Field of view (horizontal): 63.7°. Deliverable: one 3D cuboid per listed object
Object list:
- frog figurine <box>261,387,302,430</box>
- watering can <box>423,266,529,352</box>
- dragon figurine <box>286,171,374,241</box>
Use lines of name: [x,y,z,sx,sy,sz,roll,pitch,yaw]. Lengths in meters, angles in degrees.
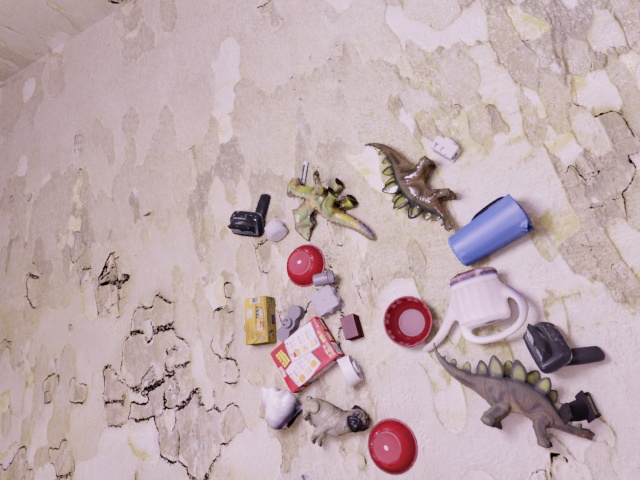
frog figurine: [-0.148,0.555,1.744,0.161,0.135,0.124,39,29,20]
watering can: [0.448,0.210,1.569,0.344,0.228,0.103,-22,-25,28]
dragon figurine: [0.006,-0.096,1.903,0.239,0.416,0.122,-46,-26,28]
